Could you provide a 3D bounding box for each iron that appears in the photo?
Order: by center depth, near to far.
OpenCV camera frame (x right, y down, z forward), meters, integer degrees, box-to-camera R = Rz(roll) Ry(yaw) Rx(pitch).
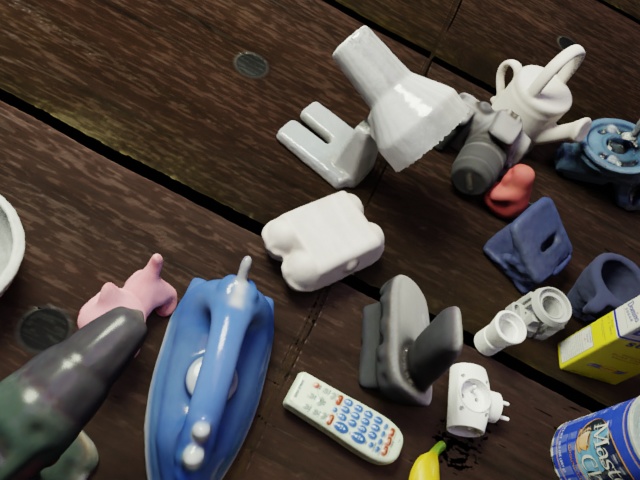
[{"bbox_3d":[-0.106,0.144,0.558,0.119,0.141,0.258,16,57,-10],"label":"iron"}]

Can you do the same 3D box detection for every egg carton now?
[{"bbox_3d":[0.007,0.003,0.727,0.151,0.069,0.107,-25,71,-30],"label":"egg carton"}]

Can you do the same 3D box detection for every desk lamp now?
[{"bbox_3d":[0.065,-0.160,0.757,0.203,0.213,0.118,39,56,6],"label":"desk lamp"}]

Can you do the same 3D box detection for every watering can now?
[{"bbox_3d":[0.354,-0.225,0.911,0.173,0.194,0.101,37,55,4],"label":"watering can"}]

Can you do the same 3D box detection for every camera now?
[{"bbox_3d":[0.243,-0.145,0.880,0.143,0.100,0.137,34,55,3],"label":"camera"}]

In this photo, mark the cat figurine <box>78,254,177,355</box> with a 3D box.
[{"bbox_3d":[-0.198,0.068,0.585,0.067,0.117,0.128,31,55,0],"label":"cat figurine"}]

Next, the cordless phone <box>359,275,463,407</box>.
[{"bbox_3d":[0.116,0.096,0.640,0.094,0.185,0.147,10,58,-14],"label":"cordless phone"}]

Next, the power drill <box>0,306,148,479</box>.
[{"bbox_3d":[-0.234,0.167,0.458,0.075,0.208,0.230,39,56,6],"label":"power drill"}]

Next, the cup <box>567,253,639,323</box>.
[{"bbox_3d":[0.384,0.084,0.798,0.118,0.095,0.091,-30,74,-31],"label":"cup"}]

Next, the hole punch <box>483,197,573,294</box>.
[{"bbox_3d":[0.311,0.006,0.821,0.109,0.091,0.101,-33,75,-32],"label":"hole punch"}]

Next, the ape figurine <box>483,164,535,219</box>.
[{"bbox_3d":[0.290,-0.080,0.864,0.078,0.092,0.076,-17,68,-27],"label":"ape figurine"}]

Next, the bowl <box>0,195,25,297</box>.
[{"bbox_3d":[-0.383,0.023,0.572,0.168,0.074,0.167,9,58,-14],"label":"bowl"}]

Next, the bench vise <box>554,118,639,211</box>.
[{"bbox_3d":[0.518,-0.156,0.913,0.208,0.219,0.121,7,58,-15],"label":"bench vise"}]
